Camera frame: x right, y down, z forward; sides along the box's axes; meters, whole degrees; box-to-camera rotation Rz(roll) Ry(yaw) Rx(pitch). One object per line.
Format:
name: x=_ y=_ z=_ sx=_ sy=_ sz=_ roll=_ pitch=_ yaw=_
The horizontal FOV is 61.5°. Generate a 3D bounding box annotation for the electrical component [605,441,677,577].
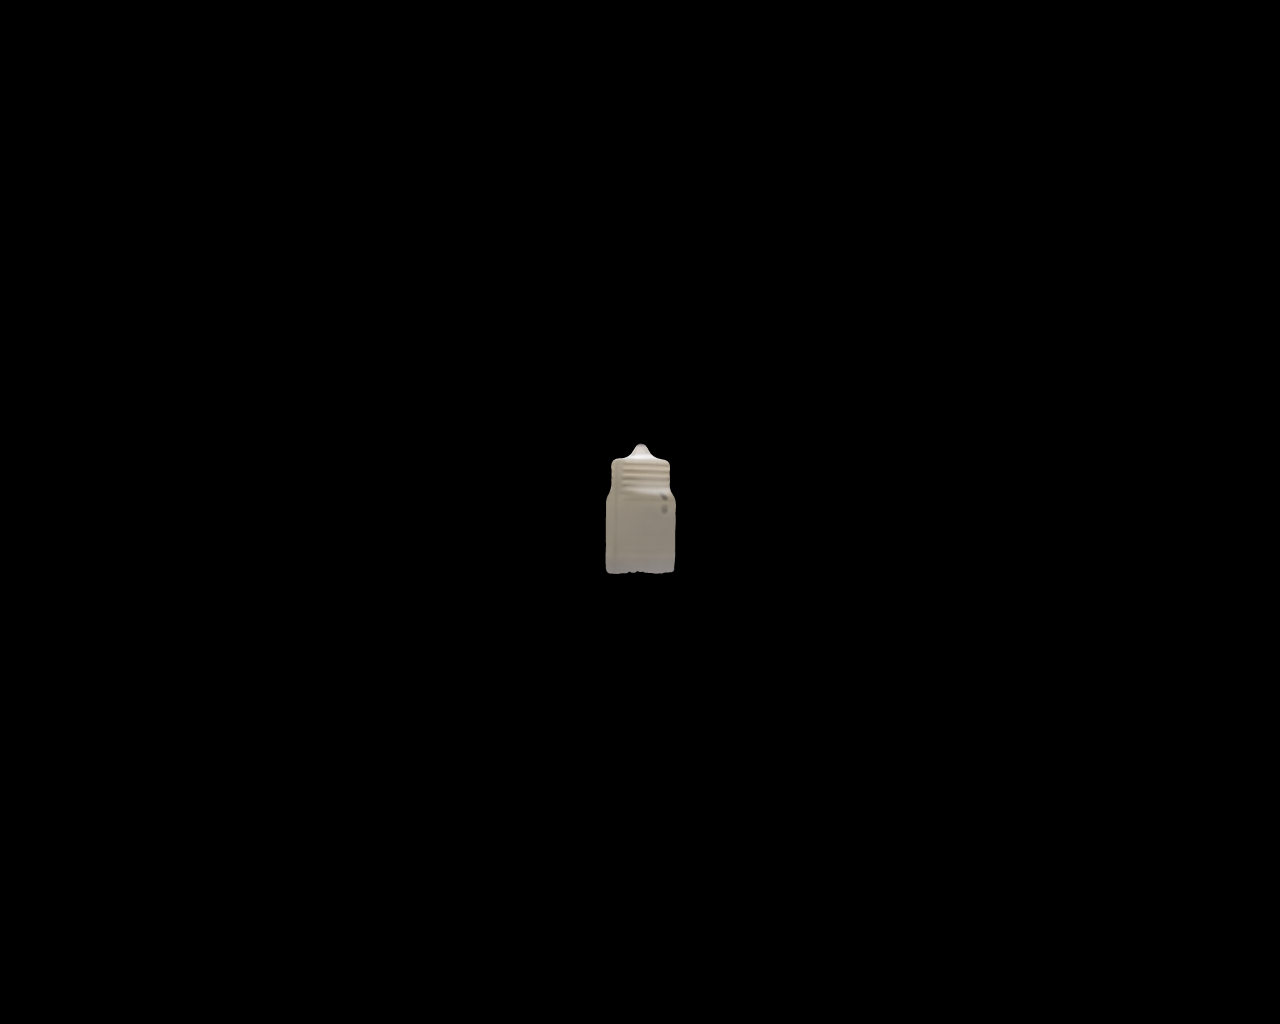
electrical component: x=0.001 y=-0.003 z=0.650 sx=0.043 sy=0.081 sz=0.043 roll=0 pitch=0 yaw=0
